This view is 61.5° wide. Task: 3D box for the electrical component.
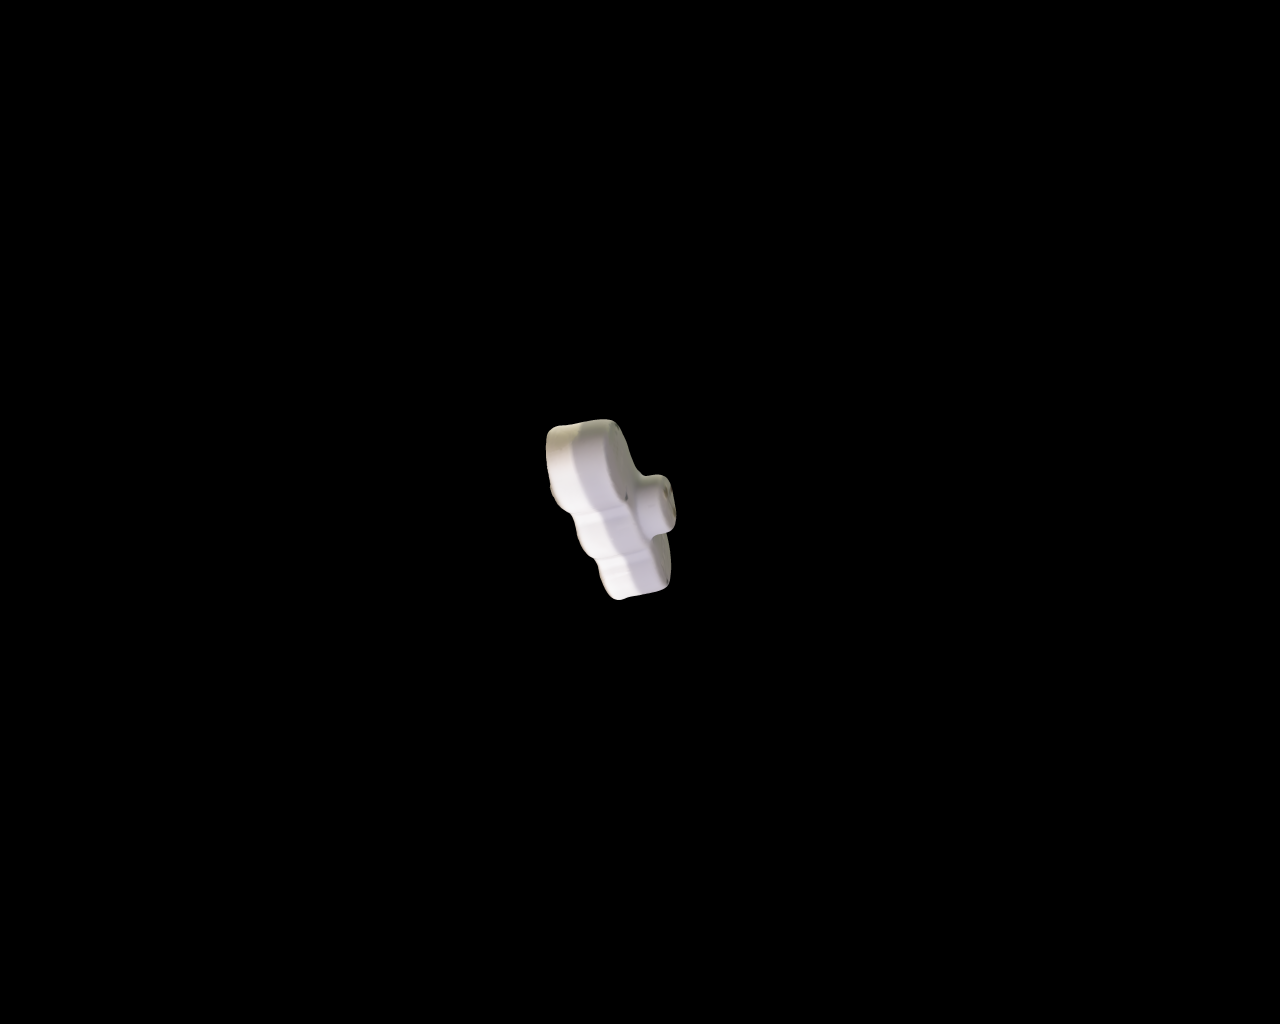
[{"bbox_3d":[0.001,-0.003,0.650,0.074,0.052,0.138,-11,-43,12],"label":"electrical component"}]
